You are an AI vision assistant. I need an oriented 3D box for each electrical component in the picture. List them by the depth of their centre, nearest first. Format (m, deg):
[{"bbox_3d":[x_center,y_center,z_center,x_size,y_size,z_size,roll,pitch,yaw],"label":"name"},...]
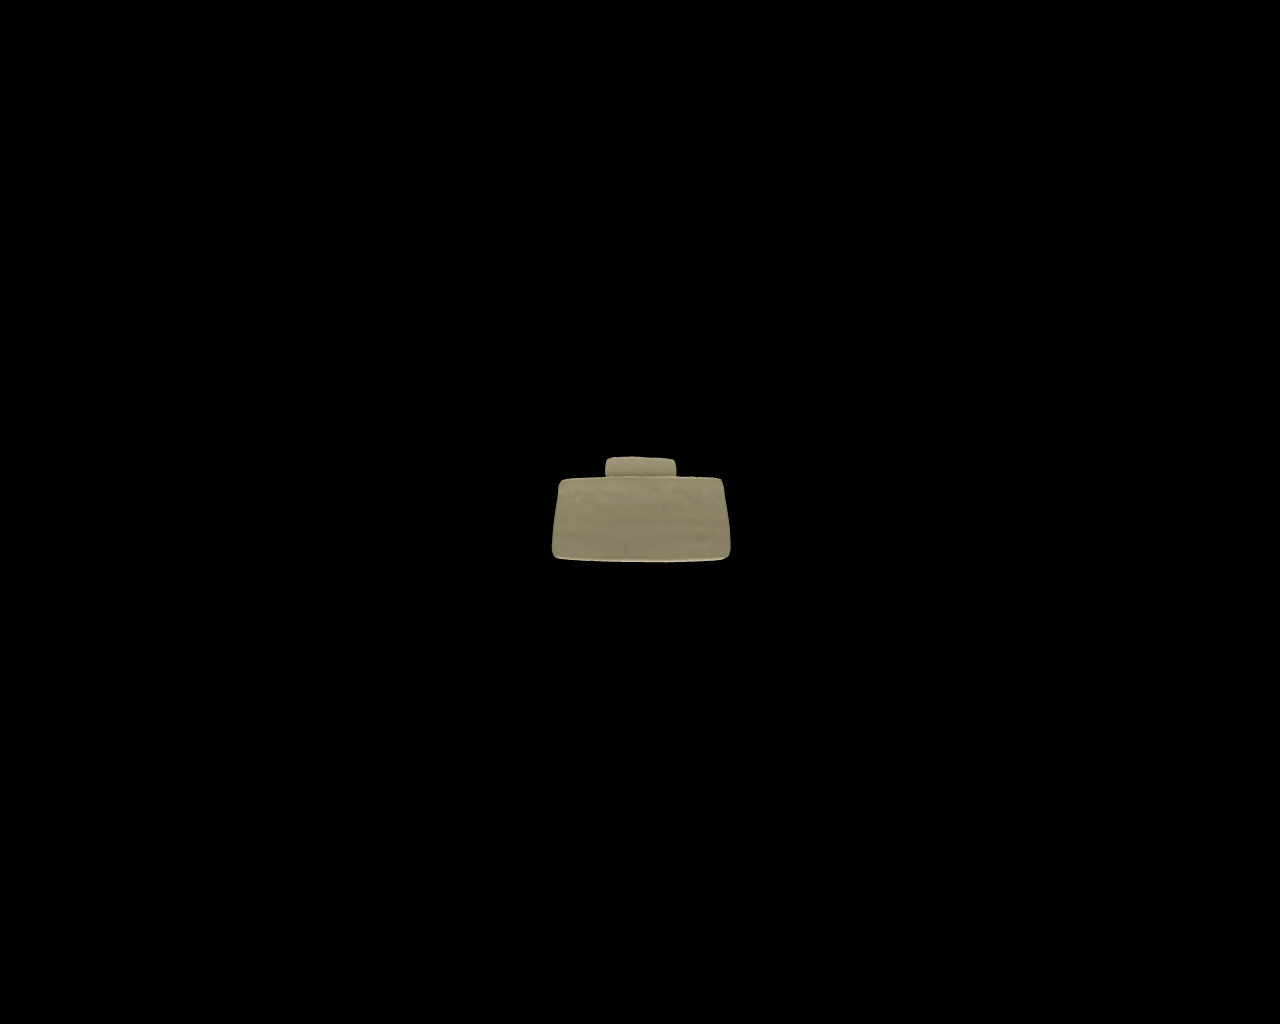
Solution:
[{"bbox_3d":[0.001,-0.003,0.650,0.108,0.060,0.108,0,0,0],"label":"electrical component"}]
